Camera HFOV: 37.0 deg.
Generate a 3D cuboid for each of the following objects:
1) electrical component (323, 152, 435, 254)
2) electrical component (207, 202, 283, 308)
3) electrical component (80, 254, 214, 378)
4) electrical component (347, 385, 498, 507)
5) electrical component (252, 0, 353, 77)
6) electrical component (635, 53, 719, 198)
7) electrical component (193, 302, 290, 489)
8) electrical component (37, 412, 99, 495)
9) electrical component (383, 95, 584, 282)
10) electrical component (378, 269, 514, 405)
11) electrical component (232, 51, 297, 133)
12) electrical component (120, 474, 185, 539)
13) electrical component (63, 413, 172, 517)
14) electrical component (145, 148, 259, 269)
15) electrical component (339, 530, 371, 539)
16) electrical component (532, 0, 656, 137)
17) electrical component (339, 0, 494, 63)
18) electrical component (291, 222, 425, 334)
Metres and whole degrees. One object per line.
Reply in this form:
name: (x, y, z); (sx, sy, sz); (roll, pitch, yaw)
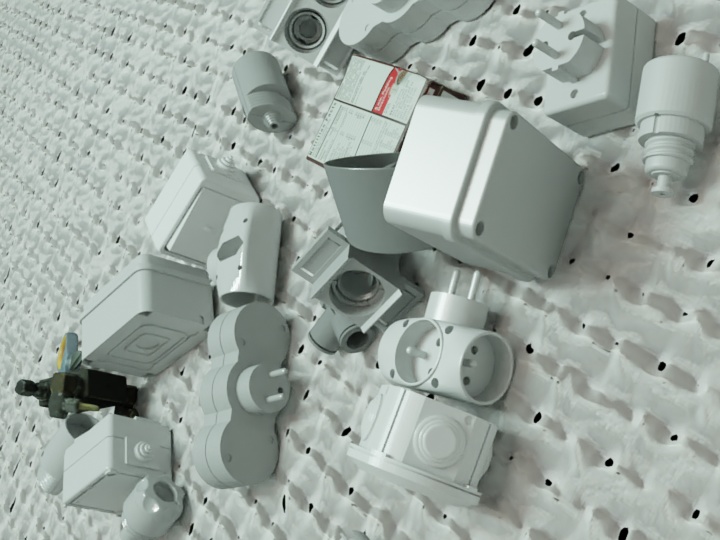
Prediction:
electrical component: (0.030, -0.052, 0.680); (0.099, 0.099, 0.064); (26, 132, 54)
electrical component: (-0.099, -0.006, 0.877); (0.079, 0.043, 0.077); (-21, 57, 47)
electrical component: (-0.186, 0.041, 0.939); (0.113, 0.078, 0.057); (-36, 50, 38)
electrical component: (0.037, 0.101, 0.618); (0.080, 0.080, 0.051); (9, 76, 54)
electrical component: (-0.022, -0.230, 0.865); (0.121, 0.079, 0.063); (-59, 8, 14)
electrical component: (0.166, -0.077, 0.570); (0.040, 0.040, 0.078); (-4, 70, 52)
electrical component: (-0.077, 0.089, 0.794); (0.074, 0.052, 0.138); (-20, 58, 46)
electrical component: (-0.279, 0.178, 1.020); (0.081, 0.043, 0.043); (-52, 39, 23)
electrical component: (0.073, -0.044, 0.608); (0.057, 0.113, 0.078); (15, 85, 36)
electrical component: (0.055, 0.037, 0.654); (0.077, 0.044, 0.079); (5, 77, 53)
electrical component: (-0.082, -0.148, 0.925); (0.043, 0.043, 0.081); (-48, 41, 27)
electrical component: (-0.173, 0.199, 0.873); (0.062, 0.043, 0.043); (-52, 39, 25)
electrical component: (-0.203, 0.161, 0.914); (0.096, 0.062, 0.061); (-38, 46, 36)
electrical component: (-0.133, -0.055, 0.929); (0.096, 0.062, 0.061); (-55, 38, 19)
electrical component: (0.001, 0.186, 0.657); (0.040, 0.040, 0.046); (-63, 31, 8)
electrical component: (0.125, -0.123, 0.615); (0.047, 0.077, 0.065); (-11, 65, 50)
electrical component: (0.029, -0.203, 0.782); (0.138, 0.074, 0.052); (-18, 59, 47)
electrical component: (0.000, 0.000, 0.725); (0.042, 0.081, 0.063); (-46, 19, 29)
